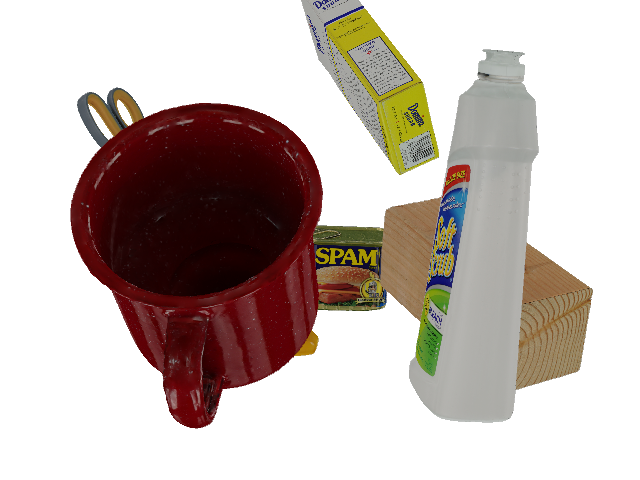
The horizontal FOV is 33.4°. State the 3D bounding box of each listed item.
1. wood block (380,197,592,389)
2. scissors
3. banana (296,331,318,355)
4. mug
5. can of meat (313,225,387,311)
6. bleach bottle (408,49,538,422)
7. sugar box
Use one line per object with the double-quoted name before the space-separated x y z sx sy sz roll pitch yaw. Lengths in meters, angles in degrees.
"wood block" 0.146 0.043 0.995 0.090 0.090 0.206 -11 30 -24
"scissors" -0.168 -0.071 1.062 0.016 0.201 0.096 -25 27 25
"banana" -0.088 0.048 0.813 0.069 0.037 0.198 -13 25 -39
"mug" -0.043 0.017 0.416 0.093 0.117 0.081 -1 -34 3
"can of meat" 0.028 0.032 1.199 0.102 0.084 0.057 2 17 -2
"bleach bottle" 0.111 -0.006 0.747 0.068 0.251 0.102 3 13 -7
"sugar box" 0.040 -0.147 0.920 0.048 0.176 0.093 -24 -39 -3
